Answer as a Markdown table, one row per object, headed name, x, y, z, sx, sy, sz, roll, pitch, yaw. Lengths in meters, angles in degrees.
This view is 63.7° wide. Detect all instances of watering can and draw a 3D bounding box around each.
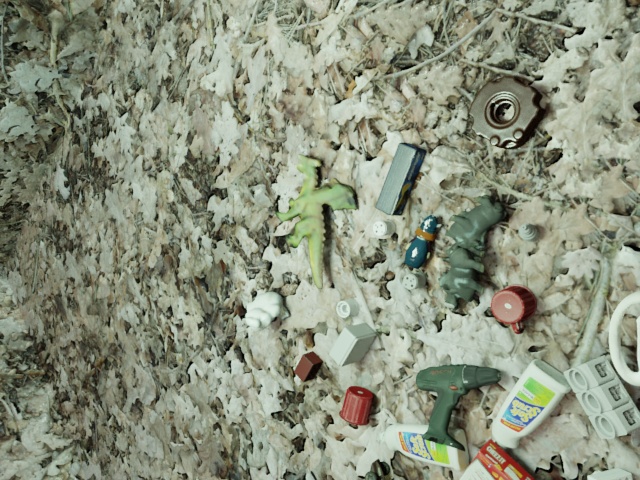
| name | x | y | z | sx | sy | sz | roll | pitch | yaw |
| --- | --- | --- | --- | --- | --- | --- | --- | --- | --- |
| watering can | 0.716 | 0.269 | 1.037 | 0.223 | 0.105 | 0.346 | -4 | 99 | 40 |

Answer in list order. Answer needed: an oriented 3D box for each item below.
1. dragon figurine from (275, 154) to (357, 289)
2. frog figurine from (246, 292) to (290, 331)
| name | x | y | z | sx | sy | sz | roll | pitch | yaw |
| --- | --- | --- | --- | --- | --- | --- | --- | --- | --- |
| dragon figurine | 0.005 | -0.080 | 1.593 | 0.240 | 0.122 | 0.415 | -34 | 71 | 25 |
| frog figurine | -0.193 | 0.235 | 1.702 | 0.137 | 0.159 | 0.122 | 5 | 93 | 38 |
